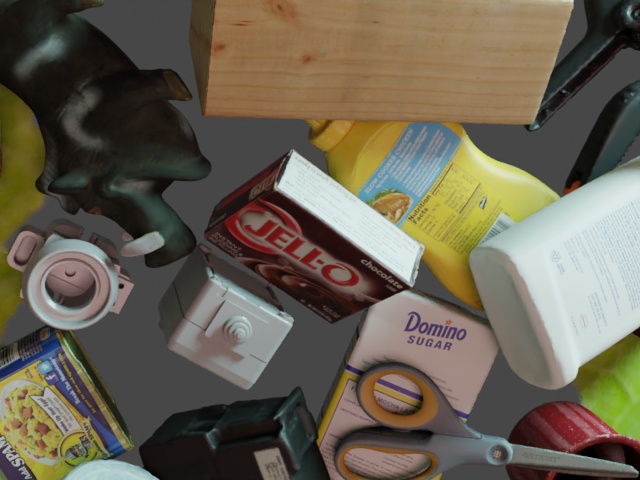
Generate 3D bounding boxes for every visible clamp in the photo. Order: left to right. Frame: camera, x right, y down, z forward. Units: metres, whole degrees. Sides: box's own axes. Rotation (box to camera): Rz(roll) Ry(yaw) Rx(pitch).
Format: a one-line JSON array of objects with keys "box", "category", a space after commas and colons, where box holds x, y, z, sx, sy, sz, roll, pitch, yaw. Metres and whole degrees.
[{"box": [0.215, -0.132, 0.690, 0.120, 0.039, 0.171, 22, 83, 17], "category": "clamp"}, {"box": [0.259, -0.095, 0.744, 0.210, 0.036, 0.164, -28, 109, -4], "category": "clamp"}]

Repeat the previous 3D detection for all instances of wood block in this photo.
[{"box": [0.031, -0.131, 0.640, 0.206, 0.091, 0.090, 0, 132, -13], "category": "wood block"}]

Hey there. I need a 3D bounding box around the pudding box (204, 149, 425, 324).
[{"box": [-0.005, 0.001, 0.680, 0.113, 0.090, 0.039, 33, 56, -20], "category": "pudding box"}]

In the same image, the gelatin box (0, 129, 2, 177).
[{"box": [-0.233, -0.063, 0.621, 0.089, 0.073, 0.030, 3, 59, -12], "category": "gelatin box"}]

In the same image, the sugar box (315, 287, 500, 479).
[{"box": [0.049, 0.122, 0.740, 0.093, 0.048, 0.176, 23, 96, -3], "category": "sugar box"}]

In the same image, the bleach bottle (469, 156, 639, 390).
[{"box": [0.223, -0.005, 0.695, 0.250, 0.068, 0.102, -27, 102, -17], "category": "bleach bottle"}]

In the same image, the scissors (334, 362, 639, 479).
[{"box": [0.108, 0.123, 0.708, 0.201, 0.016, 0.096, -6, 98, 1], "category": "scissors"}]

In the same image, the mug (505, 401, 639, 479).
[{"box": [0.189, 0.178, 0.775, 0.093, 0.081, 0.117, -21, 108, -7], "category": "mug"}]

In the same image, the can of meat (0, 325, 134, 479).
[{"box": [-0.180, 0.112, 0.686, 0.084, 0.057, 0.102, -29, 109, -7], "category": "can of meat"}]

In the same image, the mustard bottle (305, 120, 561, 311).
[{"box": [0.063, -0.040, 0.702, 0.191, 0.058, 0.096, 34, 99, -19], "category": "mustard bottle"}]

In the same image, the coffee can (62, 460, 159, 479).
[{"box": [-0.156, 0.218, 0.669, 0.102, 0.102, 0.140, 34, 120, -19], "category": "coffee can"}]

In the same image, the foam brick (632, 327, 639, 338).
[{"box": [0.248, 0.028, 0.766, 0.053, 0.051, 0.078, -12, 106, -10], "category": "foam brick"}]
